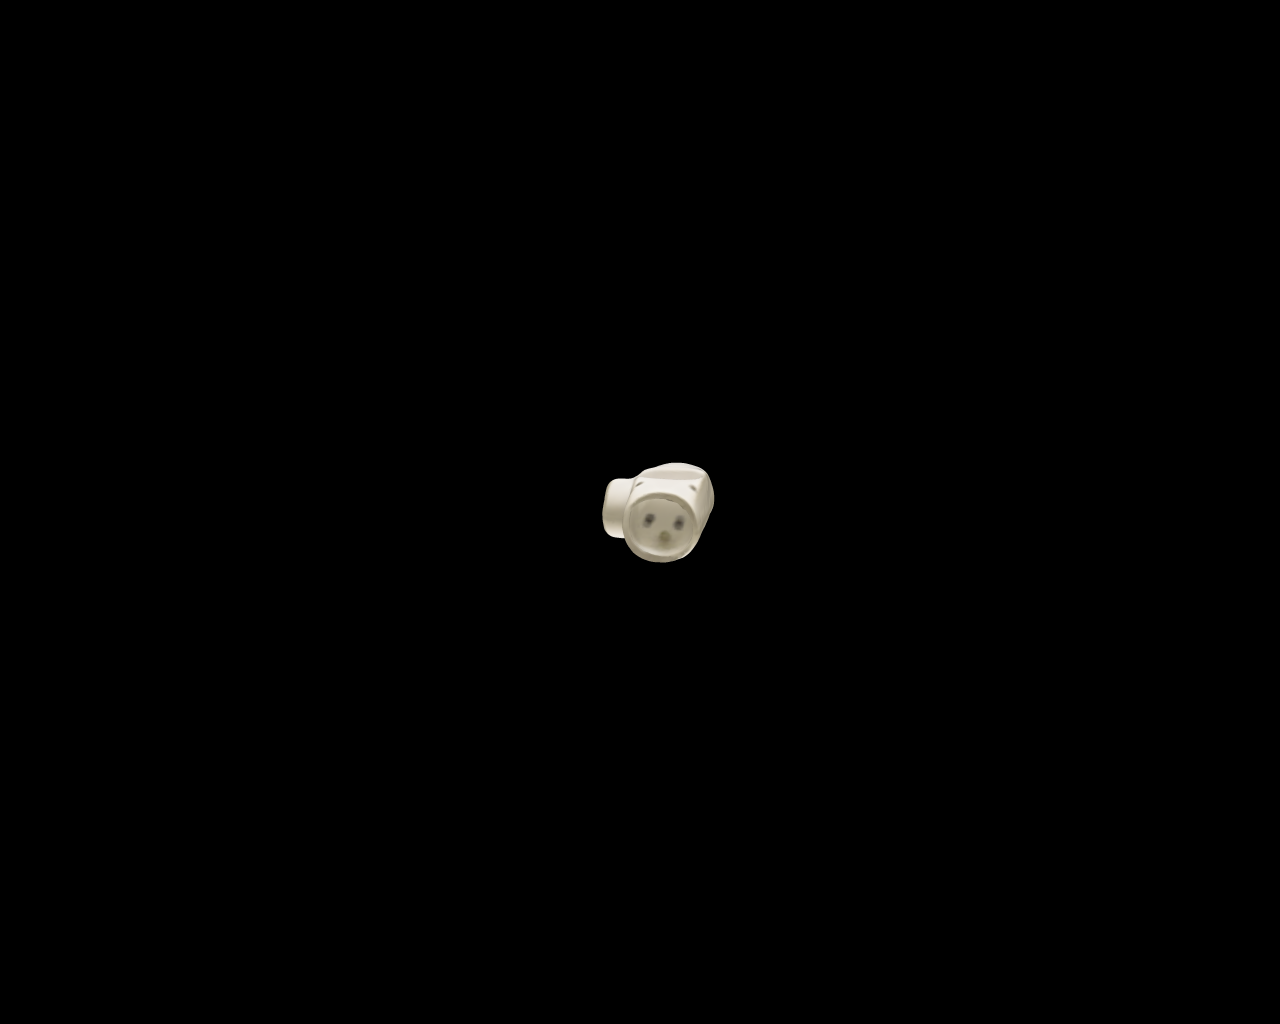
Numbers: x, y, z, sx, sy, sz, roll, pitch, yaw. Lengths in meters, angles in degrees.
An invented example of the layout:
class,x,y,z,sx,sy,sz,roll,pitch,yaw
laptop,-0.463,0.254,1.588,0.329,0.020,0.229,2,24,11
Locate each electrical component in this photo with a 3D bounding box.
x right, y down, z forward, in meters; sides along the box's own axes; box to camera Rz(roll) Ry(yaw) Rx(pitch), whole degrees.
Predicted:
class,x,y,z,sx,sy,sz,roll,pitch,yaw
electrical component,0.001,-0.003,0.650,0.079,0.043,0.077,3,16,11
